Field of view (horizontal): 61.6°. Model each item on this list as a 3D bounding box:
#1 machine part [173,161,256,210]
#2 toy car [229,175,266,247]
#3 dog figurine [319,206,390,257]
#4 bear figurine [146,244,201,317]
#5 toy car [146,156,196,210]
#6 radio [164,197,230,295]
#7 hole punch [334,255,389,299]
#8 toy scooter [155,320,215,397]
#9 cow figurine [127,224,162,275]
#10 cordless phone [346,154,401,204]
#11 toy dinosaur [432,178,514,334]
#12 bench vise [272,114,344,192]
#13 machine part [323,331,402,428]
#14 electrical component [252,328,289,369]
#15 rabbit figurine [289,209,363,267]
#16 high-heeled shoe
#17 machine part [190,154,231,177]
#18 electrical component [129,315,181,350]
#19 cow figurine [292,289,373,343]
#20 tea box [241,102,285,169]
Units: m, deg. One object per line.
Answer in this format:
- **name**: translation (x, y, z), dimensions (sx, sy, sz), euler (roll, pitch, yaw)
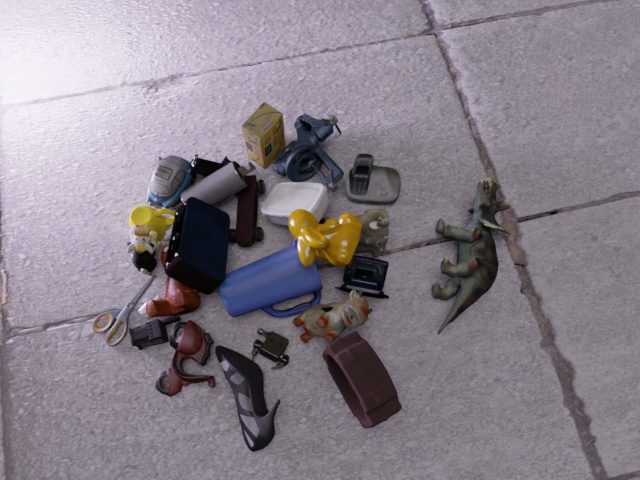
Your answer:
- **machine part**: translation (-0.275, -0.133, 1.408), dimensions (0.243, 0.079, 0.079), euler (-30, 73, 8)
- **toy car**: translation (-0.192, -0.077, 1.430), dimensions (0.089, 0.053, 0.202), euler (-7, 68, 17)
- **dog figurine**: translation (0.070, -0.029, 1.364), dimensions (0.191, 0.172, 0.121), euler (5, 59, -7)
- **bear figurine**: translation (-0.360, 0.085, 1.328), dimensions (0.120, 0.132, 0.196), euler (-18, 77, 19)
- **toy car**: translation (-0.406, -0.164, 1.429), dimensions (0.109, 0.103, 0.161), euler (22, 69, 7)
- **radio**: translation (-0.296, 0.009, 1.315), dimensions (0.131, 0.073, 0.230), euler (29, 37, -30)
- **hole punch**: translation (0.111, 0.095, 1.343), dimensions (0.142, 0.115, 0.092), euler (8, 77, 3)
- **toy scooter**: translation (-0.303, 0.288, 1.284), dimensions (0.135, 0.075, 0.184), euler (13, 73, 4)
- **cow figurine**: translation (-0.438, 0.025, 1.325), dimensions (0.068, 0.167, 0.098), euler (3, 69, -6)
- **cordless phone**: translation (0.146, -0.172, 1.406), dimensions (0.147, 0.184, 0.089), euler (5, 66, 0)
- **toy dinosaur**: translation (0.395, 0.051, 1.376), dimensions (0.192, 0.131, 0.404), euler (7, 76, 1)
- **bench vise**: translation (-0.006, -0.223, 1.443), dimensions (0.224, 0.128, 0.241), euler (-36, 57, -6)
- **machine part**: translation (0.093, 0.316, 1.218), dimensions (0.087, 0.201, 0.201), euler (-27, 73, -13)
- **electrical component**: translation (-0.120, 0.269, 1.315), dimensions (0.102, 0.045, 0.078), euler (22, 43, 3)
- **rabbit figurine**: translation (-0.003, -0.004, 1.266), dimensions (0.173, 0.122, 0.162), euler (32, 37, -5)
- **high-heeled shoe**: translation (-0.190, 0.374, 1.276), dimensions (0.249, 0.086, 0.145), euler (37, 104, 29)
- **machine part**: translation (-0.284, -0.192, 1.449), dimensions (0.139, 0.039, 0.084), euler (8, 71, -39)
- **electrical component**: translation (-0.395, 0.223, 1.306), dimensions (0.119, 0.074, 0.048), euler (-15, 70, -10)
- **cow figurine**: translation (0.040, 0.183, 1.280), dimensions (0.127, 0.195, 0.085), euler (-40, 106, -39)
- **tea box**: translation (-0.149, -0.276, 1.441), dimensions (0.068, 0.169, 0.098), euler (35, 74, 10)
